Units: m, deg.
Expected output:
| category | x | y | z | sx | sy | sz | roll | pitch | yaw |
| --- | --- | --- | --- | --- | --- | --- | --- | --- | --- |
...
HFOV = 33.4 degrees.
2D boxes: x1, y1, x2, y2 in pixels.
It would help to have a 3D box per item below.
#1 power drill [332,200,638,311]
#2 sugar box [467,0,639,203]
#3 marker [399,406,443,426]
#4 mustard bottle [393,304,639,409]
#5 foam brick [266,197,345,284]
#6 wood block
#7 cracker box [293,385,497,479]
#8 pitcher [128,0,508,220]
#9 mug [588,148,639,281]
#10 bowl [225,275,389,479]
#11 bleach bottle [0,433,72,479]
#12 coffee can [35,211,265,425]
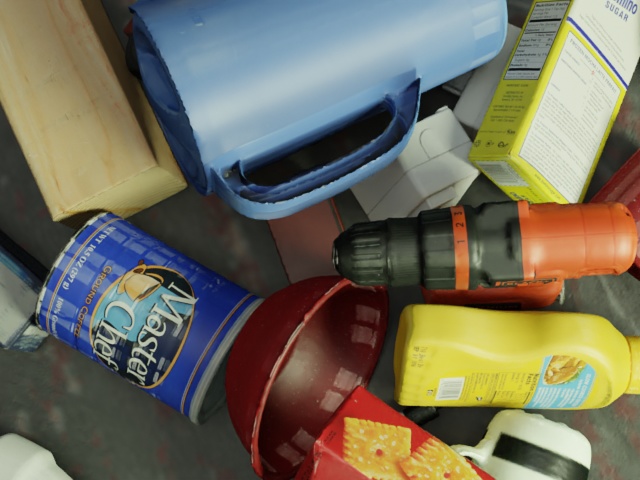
| category | x | y | z | sx | sy | sz | roll | pitch | yaw |
| --- | --- | --- | --- | --- | --- | --- | --- | --- | --- |
| power drill | 0.105 | 0.015 | 0.719 | 0.184 | 0.187 | 0.057 | -2 | 83 | 5 |
| sugar box | 0.176 | -0.112 | 0.766 | 0.048 | 0.093 | 0.176 | 6 | 67 | 47 |
| marker | 0.037 | 0.150 | 0.792 | 0.121 | 0.020 | 0.020 | -30 | 80 | 2 |
| mustard bottle | 0.150 | 0.085 | 0.748 | 0.191 | 0.096 | 0.058 | 3 | 53 | 0 |
| foam brick | -0.005 | 0.001 | 0.802 | 0.051 | 0.053 | 0.078 | -21 | 79 | 3 |
| wood block | -0.193 | -0.119 | 0.823 | 0.090 | 0.091 | 0.206 | -27 | 80 | 3 |
| cracker box | 0.071 | 0.220 | 0.706 | 0.214 | 0.164 | 0.072 | 34 | 42 | 10 |
| pitcher | 0.005 | -0.124 | 0.723 | 0.242 | 0.145 | 0.149 | -23 | 111 | -12 |
| mug | 0.248 | -0.011 | 0.761 | 0.117 | 0.093 | 0.081 | 42 | 94 | -15 |
| bowl | -0.017 | 0.086 | 0.746 | 0.055 | 0.162 | 0.162 | 26 | 85 | 27 |
| bleach bottle | -0.195 | 0.240 | 0.787 | 0.102 | 0.068 | 0.251 | -45 | 77 | -1 |
| coffee can | -0.121 | 0.056 | 0.782 | 0.140 | 0.103 | 0.103 | 29 | 86 | 10 |
